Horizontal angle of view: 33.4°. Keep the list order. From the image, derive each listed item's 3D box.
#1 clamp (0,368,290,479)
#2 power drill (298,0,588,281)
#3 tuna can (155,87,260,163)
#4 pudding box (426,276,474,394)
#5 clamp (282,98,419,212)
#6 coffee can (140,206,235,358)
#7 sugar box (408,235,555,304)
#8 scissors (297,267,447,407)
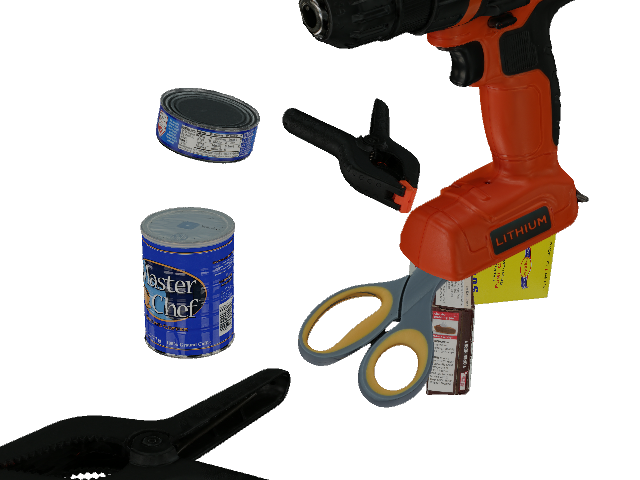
[{"bbox_3d":[-0.089,0.120,0.588,0.209,0.036,0.164,-1,21,-12],"label":"clamp"},{"bbox_3d":[0.076,-0.075,0.550,0.184,0.188,0.057,-23,36,-25],"label":"power drill"},{"bbox_3d":[-0.096,-0.098,0.910,0.086,0.034,0.086,12,26,-6],"label":"tuna can"},{"bbox_3d":[0.112,0.066,0.924,0.039,0.090,0.113,2,28,4],"label":"pudding box"},{"bbox_3d":[0.036,-0.088,1.057,0.120,0.039,0.171,-9,39,-16],"label":"clamp"},{"bbox_3d":[-0.147,0.046,1.189,0.103,0.140,0.103,2,23,-1],"label":"coffee can"},{"bbox_3d":[0.193,0.028,1.277,0.176,0.093,0.048,-6,20,-24],"label":"sugar box"},{"bbox_3d":[0.081,0.037,0.701,0.201,0.096,0.016,-28,-29,-12],"label":"scissors"}]
